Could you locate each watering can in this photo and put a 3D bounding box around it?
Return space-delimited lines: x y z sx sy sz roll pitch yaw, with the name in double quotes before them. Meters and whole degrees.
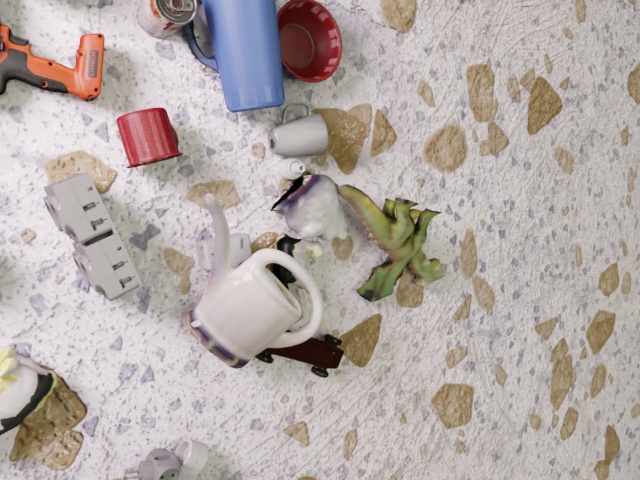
"watering can" -0.143 0.092 0.902 0.224 0.105 0.342 -42 119 1

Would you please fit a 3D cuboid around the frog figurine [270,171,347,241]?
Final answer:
"frog figurine" 0.003 -0.052 1.030 0.158 0.121 0.140 44 50 -17

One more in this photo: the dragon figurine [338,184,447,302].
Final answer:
"dragon figurine" 0.153 0.026 1.142 0.409 0.123 0.242 12 95 -40
